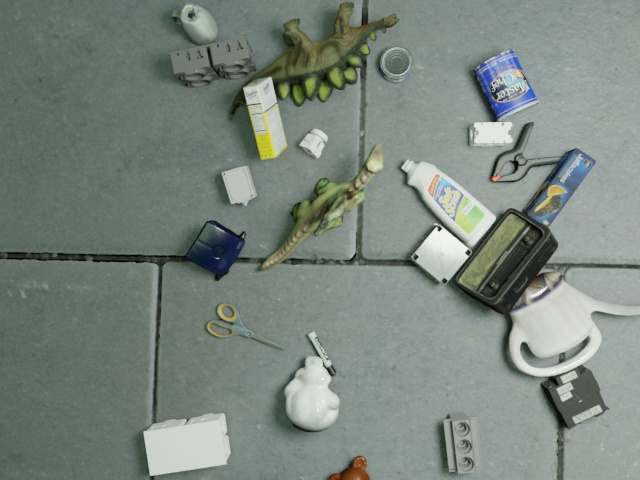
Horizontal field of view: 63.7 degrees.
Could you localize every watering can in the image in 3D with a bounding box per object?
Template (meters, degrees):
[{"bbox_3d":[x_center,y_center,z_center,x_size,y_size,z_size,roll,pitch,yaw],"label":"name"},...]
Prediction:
[{"bbox_3d":[0.584,0.171,1.209,0.347,0.104,0.225,-33,87,3],"label":"watering can"}]

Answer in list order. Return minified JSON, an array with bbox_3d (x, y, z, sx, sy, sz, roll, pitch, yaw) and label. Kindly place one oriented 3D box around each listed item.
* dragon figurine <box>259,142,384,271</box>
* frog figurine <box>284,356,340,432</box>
[{"bbox_3d":[0.004,-0.059,1.178,0.122,0.243,0.411,43,89,-3],"label":"dragon figurine"},{"bbox_3d":[-0.015,0.366,1.225,0.138,0.123,0.158,17,102,22],"label":"frog figurine"}]
